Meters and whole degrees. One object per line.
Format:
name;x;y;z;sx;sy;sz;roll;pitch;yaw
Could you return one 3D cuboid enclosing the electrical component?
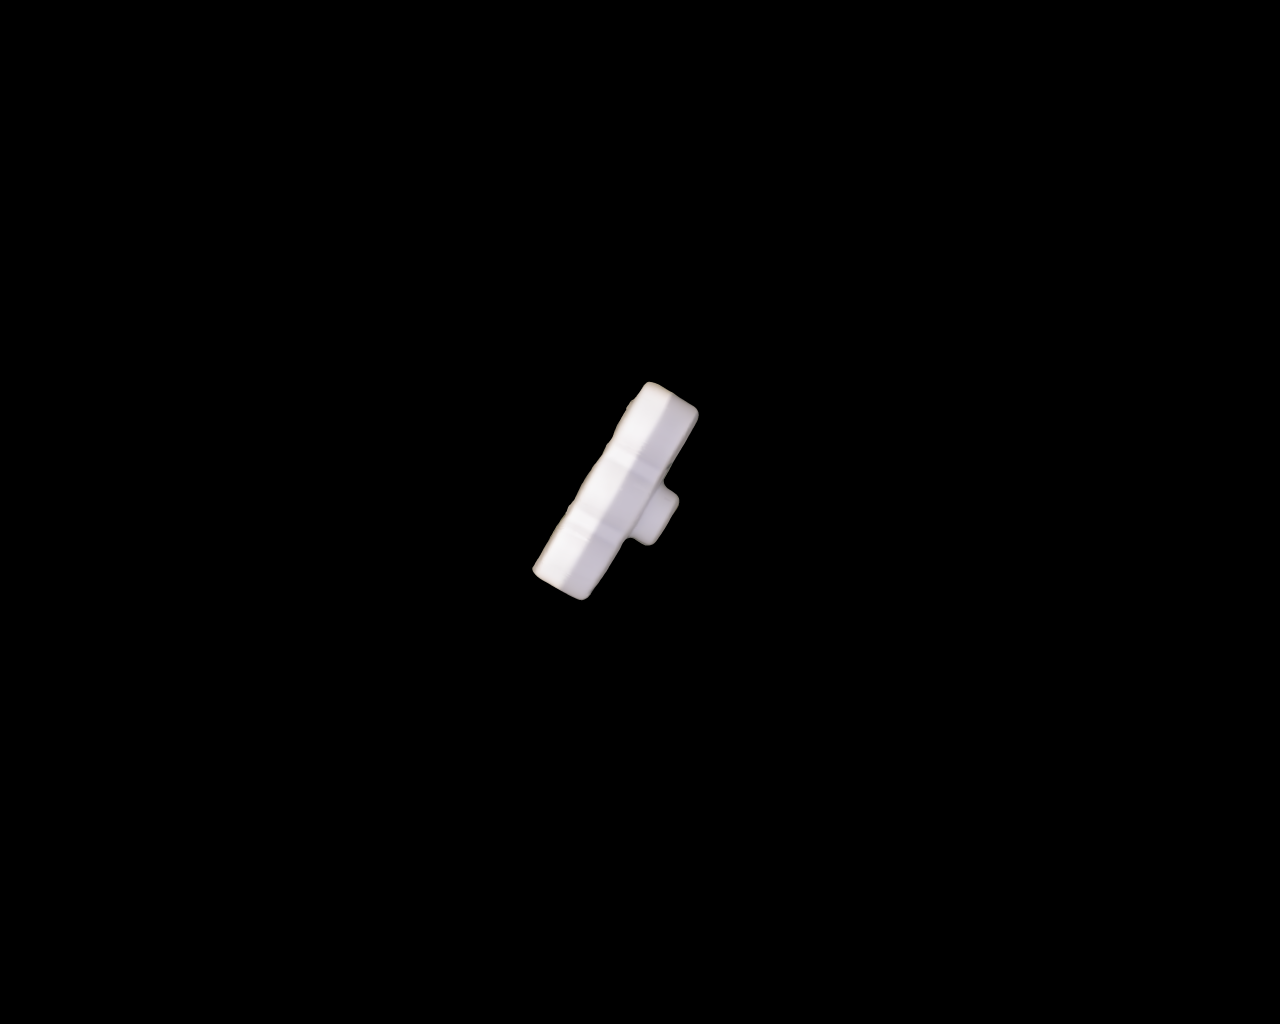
electrical component;0.001;-0.003;0.650;0.074;0.138;0.052;32;4;-2
